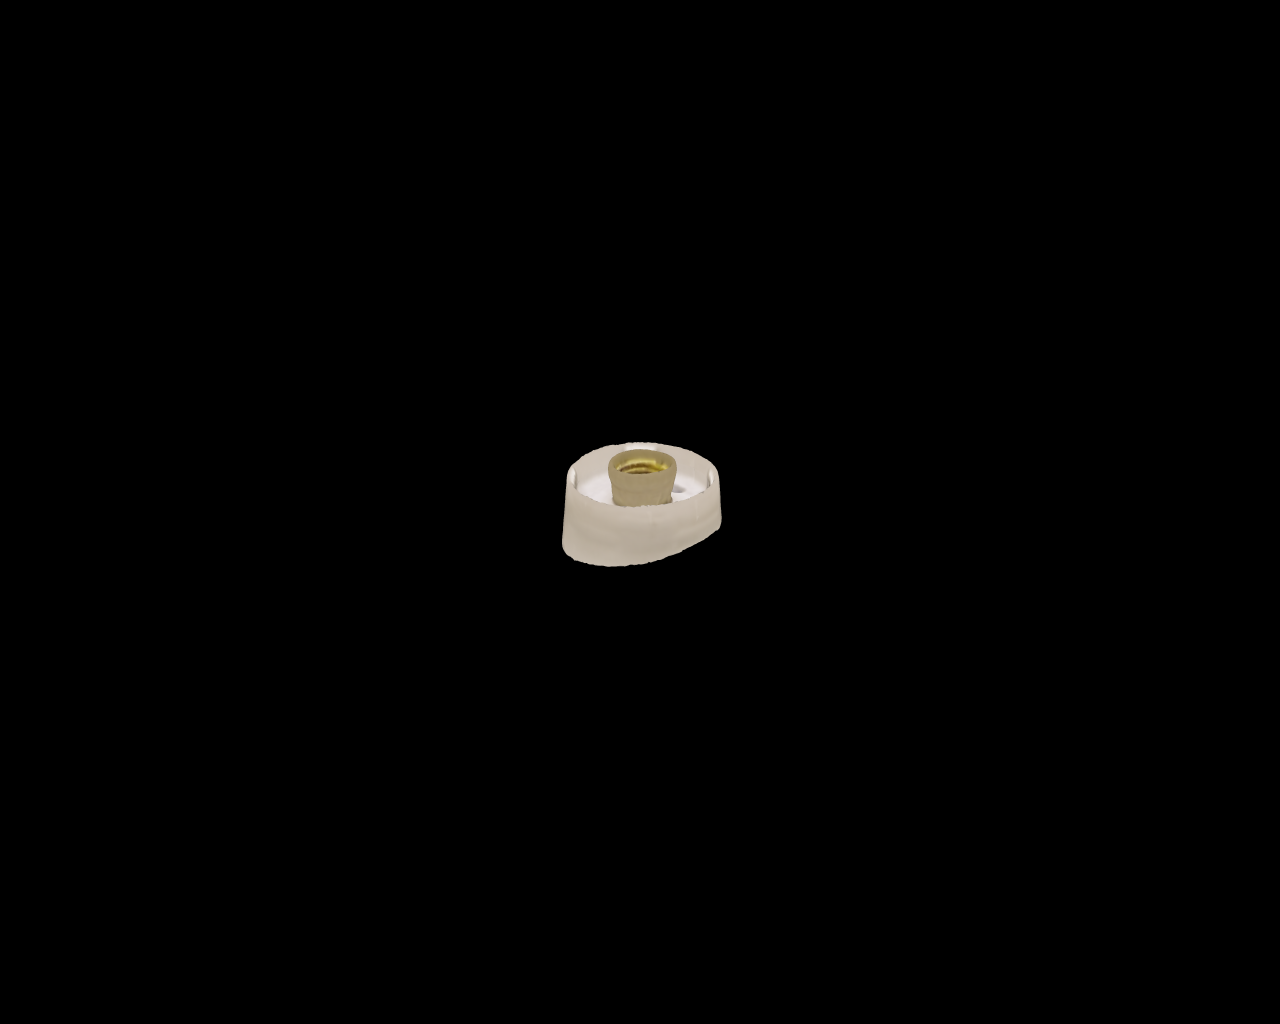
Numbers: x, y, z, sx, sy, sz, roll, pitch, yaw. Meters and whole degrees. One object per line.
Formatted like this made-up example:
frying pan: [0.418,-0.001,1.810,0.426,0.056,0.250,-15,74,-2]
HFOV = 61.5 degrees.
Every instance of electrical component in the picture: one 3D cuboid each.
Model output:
electrical component: [0.001,-0.003,0.650,0.099,0.064,0.099,0,28,0]
